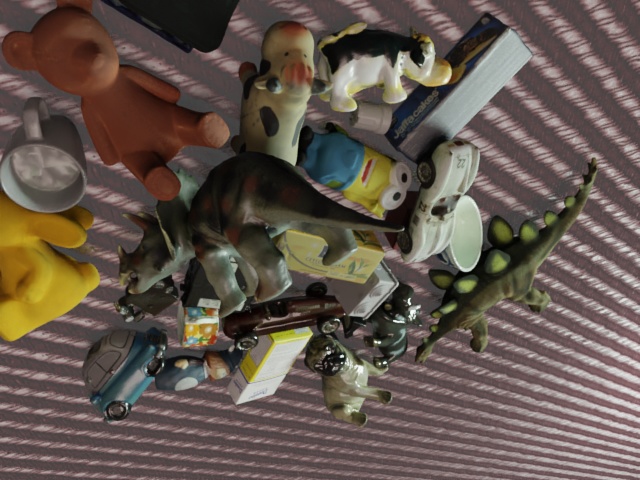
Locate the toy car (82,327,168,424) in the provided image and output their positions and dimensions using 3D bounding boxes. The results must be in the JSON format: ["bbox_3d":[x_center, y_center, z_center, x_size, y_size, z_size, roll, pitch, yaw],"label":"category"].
[{"bbox_3d":[-0.315,0.198,0.843,0.103,0.109,0.161,36,103,-22],"label":"toy car"}]

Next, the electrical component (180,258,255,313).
[{"bbox_3d":[-0.136,0.043,0.801,0.115,0.058,0.134,11,125,-31],"label":"electrical component"}]

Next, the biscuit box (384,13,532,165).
[{"bbox_3d":[0.174,-0.193,0.709,0.062,0.059,0.202,27,116,-38],"label":"biscuit box"}]

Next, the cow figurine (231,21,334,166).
[{"bbox_3d":[-0.050,-0.152,0.614,0.085,0.127,0.194,-3,133,-23],"label":"cow figurine"}]

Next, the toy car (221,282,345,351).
[{"bbox_3d":[-0.059,0.119,0.875,0.202,0.089,0.053,-9,134,-12],"label":"toy car"}]

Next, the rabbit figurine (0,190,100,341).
[{"bbox_3d":[-0.360,0.013,0.655,0.162,0.122,0.173,-24,115,-3],"label":"rabbit figurine"}]

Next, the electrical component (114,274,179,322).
[{"bbox_3d":[-0.257,0.085,0.800,0.102,0.045,0.078,-30,132,7],"label":"electrical component"}]

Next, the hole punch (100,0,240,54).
[{"bbox_3d":[-0.142,-0.255,0.528,0.142,0.092,0.115,25,87,-33],"label":"hole punch"}]

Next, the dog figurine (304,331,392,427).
[{"bbox_3d":[0.022,0.268,1.048,0.190,0.121,0.172,32,110,-23],"label":"dog figurine"}]

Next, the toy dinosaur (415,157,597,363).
[{"bbox_3d":[0.328,0.058,0.963,0.198,0.105,0.471,33,107,-35],"label":"toy dinosaur"}]

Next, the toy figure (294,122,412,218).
[{"bbox_3d":[0.044,-0.100,0.729,0.180,0.089,0.082,19,118,-24],"label":"toy figure"}]

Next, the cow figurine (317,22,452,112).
[{"bbox_3d":[0.079,-0.219,0.648,0.167,0.068,0.098,-14,128,-10],"label":"cow figurine"}]

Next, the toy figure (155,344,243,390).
[{"bbox_3d":[-0.208,0.223,0.936,0.154,0.058,0.064,-9,171,-16],"label":"toy figure"}]

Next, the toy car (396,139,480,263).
[{"bbox_3d":[0.164,-0.047,0.755,0.073,0.056,0.201,-14,133,-30],"label":"toy car"}]

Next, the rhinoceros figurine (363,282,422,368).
[{"bbox_3d":[0.136,0.158,0.996,0.112,0.073,0.190,-11,133,-11],"label":"rhinoceros figurine"}]

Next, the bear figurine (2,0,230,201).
[{"bbox_3d":[-0.208,-0.153,0.558,0.120,0.132,0.195,-49,140,-16],"label":"bear figurine"}]

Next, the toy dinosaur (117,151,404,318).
[{"bbox_3d":[-0.087,-0.028,0.608,0.405,0.192,0.131,-27,-175,43],"label":"toy dinosaur"}]

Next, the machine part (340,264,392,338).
[{"bbox_3d":[0.078,0.102,0.931,0.039,0.084,0.138,30,104,-11],"label":"machine part"}]

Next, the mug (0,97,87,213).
[{"bbox_3d":[-0.297,-0.101,0.578,0.081,0.107,0.109,-12,129,-12],"label":"mug"}]

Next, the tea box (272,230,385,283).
[{"bbox_3d":[-0.002,-0.002,0.785,0.169,0.098,0.068,11,125,-30],"label":"tea box"}]
